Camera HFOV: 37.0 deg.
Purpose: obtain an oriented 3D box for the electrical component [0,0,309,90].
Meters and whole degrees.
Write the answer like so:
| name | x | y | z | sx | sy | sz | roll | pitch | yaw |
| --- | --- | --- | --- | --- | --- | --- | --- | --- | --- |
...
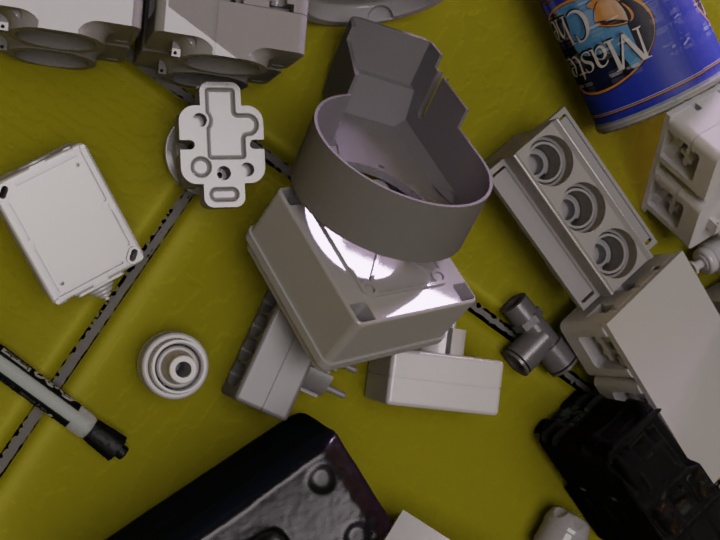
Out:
| name | x | y | z | sx | sy | sz | roll | pitch | yaw |
| --- | --- | --- | --- | --- | --- | --- | --- | --- | --- |
| electrical component | -0.134 | -0.156 | 0.657 | 0.186 | 0.105 | 0.060 | 5 | 88 | -19 |

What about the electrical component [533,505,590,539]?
| name | x | y | z | sx | sy | sz | roll | pitch | yaw |
| --- | --- | --- | --- | --- | --- | --- | --- | --- | --- |
| electrical component | 0.141 | 0.205 | 0.784 | 0.035 | 0.035 | 0.061 | 33 | 82 | -16 |

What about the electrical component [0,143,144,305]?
| name | x | y | z | sx | sy | sz | roll | pitch | yaw |
| --- | --- | --- | --- | --- | --- | --- | --- | --- | --- |
| electrical component | -0.181 | -0.024 | 0.667 | 0.062 | 0.061 | 0.096 | -30 | 107 | -17 |

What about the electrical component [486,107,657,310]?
| name | x | y | z | sx | sy | sz | roll | pitch | yaw |
| --- | --- | --- | --- | --- | --- | --- | --- | --- | --- |
| electrical component | 0.146 | -0.043 | 0.774 | 0.079 | 0.063 | 0.121 | -40 | 101 | -15 |

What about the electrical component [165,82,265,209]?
| name | x | y | z | sx | sy | sz | roll | pitch | yaw |
| --- | --- | --- | --- | --- | --- | --- | --- | --- | --- |
| electrical component | -0.095 | -0.078 | 0.696 | 0.058 | 0.057 | 0.078 | -3 | 90 | -19 |

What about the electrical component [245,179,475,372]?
| name | x | y | z | sx | sy | sz | roll | pitch | yaw |
| --- | --- | --- | --- | --- | --- | --- | --- | --- | --- |
| electrical component | 0.000 | 0.000 | 0.688 | 0.109 | 0.056 | 0.108 | -9 | 59 | -42 |

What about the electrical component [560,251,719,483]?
| name | x | y | z | sx | sy | sz | roll | pitch | yaw |
| --- | --- | --- | --- | --- | --- | --- | --- | --- | --- |
| electrical component | 0.225 | 0.073 | 0.792 | 0.089 | 0.062 | 0.150 | -39 | 105 | -23 |

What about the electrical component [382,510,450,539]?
| name | x | y | z | sx | sy | sz | roll | pitch | yaw |
| --- | --- | --- | --- | --- | --- | --- | --- | --- | --- |
| electrical component | 0.079 | 0.257 | 0.721 | 0.186 | 0.060 | 0.105 | 32 | 79 | 7 |

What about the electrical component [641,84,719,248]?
| name | x | y | z | sx | sy | sz | roll | pitch | yaw |
| --- | --- | --- | --- | --- | --- | --- | --- | --- | --- |
| electrical component | 0.309 | -0.102 | 0.800 | 0.186 | 0.105 | 0.060 | -29 | 58 | -17 |

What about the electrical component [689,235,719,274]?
| name | x | y | z | sx | sy | sz | roll | pitch | yaw |
| --- | --- | --- | --- | --- | --- | --- | --- | --- | --- |
| electrical component | 0.286 | -0.019 | 0.833 | 0.078 | 0.040 | 0.040 | -29 | 98 | -17 |

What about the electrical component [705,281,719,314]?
| name | x | y | z | sx | sy | sz | roll | pitch | yaw |
| --- | --- | --- | --- | --- | --- | --- | --- | --- | --- |
| electrical component | 0.308 | 0.044 | 0.802 | 0.057 | 0.113 | 0.078 | -28 | 98 | -15 |

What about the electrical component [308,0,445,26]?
| name | x | y | z | sx | sy | sz | roll | pitch | yaw |
| --- | --- | --- | --- | --- | --- | --- | --- | --- | --- |
| electrical component | 0.006 | -0.208 | 0.708 | 0.108 | 0.108 | 0.060 | -7 | 85 | -19 |

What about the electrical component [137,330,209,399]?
| name | x | y | z | sx | sy | sz | roll | pitch | yaw |
| --- | --- | --- | --- | --- | --- | --- | --- | --- | --- |
| electrical component | -0.117 | 0.061 | 0.683 | 0.043 | 0.062 | 0.043 | 0 | 89 | -19 |

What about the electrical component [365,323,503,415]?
| name | x | y | z | sx | sy | sz | roll | pitch | yaw |
| --- | --- | --- | --- | --- | --- | --- | --- | --- | --- |
| electrical component | 0.054 | 0.058 | 0.749 | 0.083 | 0.047 | 0.075 | 8 | 87 | -19 |

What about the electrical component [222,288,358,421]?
| name | x | y | z | sx | sy | sz | roll | pitch | yaw |
| --- | --- | --- | --- | --- | --- | --- | --- | --- | --- |
| electrical component | -0.038 | 0.061 | 0.718 | 0.076 | 0.047 | 0.083 | 27 | 81 | -17 |
